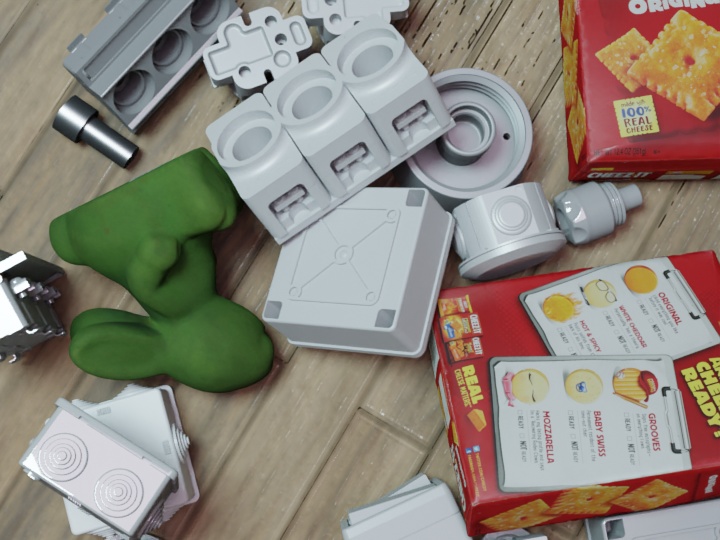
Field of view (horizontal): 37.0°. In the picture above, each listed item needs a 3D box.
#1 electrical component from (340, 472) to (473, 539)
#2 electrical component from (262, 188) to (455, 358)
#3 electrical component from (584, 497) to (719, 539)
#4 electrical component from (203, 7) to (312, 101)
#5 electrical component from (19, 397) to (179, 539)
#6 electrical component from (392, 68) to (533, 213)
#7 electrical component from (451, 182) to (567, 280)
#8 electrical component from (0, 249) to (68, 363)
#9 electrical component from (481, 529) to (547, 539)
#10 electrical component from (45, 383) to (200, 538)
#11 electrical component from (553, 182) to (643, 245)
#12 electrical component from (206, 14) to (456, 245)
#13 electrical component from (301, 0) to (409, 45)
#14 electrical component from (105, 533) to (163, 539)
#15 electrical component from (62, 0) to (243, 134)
[{"bbox_3d":[0.025,0.188,0.761,0.096,0.061,0.061,-24,84,-5],"label":"electrical component"},{"bbox_3d":[0.000,0.000,0.756,0.109,0.056,0.108,3,67,30],"label":"electrical component"},{"bbox_3d":[0.226,0.219,0.768,0.109,0.056,0.108,-9,83,-3],"label":"electrical component"},{"bbox_3d":[-0.075,-0.157,0.803,0.078,0.057,0.058,-21,84,-5],"label":"electrical component"},{"bbox_3d":[-0.167,0.132,0.693,0.100,0.099,0.048,32,71,2],"label":"electrical component"},{"bbox_3d":[0.077,-0.098,0.800,0.108,0.060,0.108,0,83,-2],"label":"electrical component"},{"bbox_3d":[0.106,-0.027,0.784,0.080,0.080,0.051,-17,79,-4],"label":"electrical component"},{"bbox_3d":[-0.246,0.026,0.741,0.079,0.121,0.063,-29,88,-5],"label":"electrical component"},{"bbox_3d":[0.109,0.208,0.765,0.066,0.055,0.048,-9,83,-3],"label":"electrical component"},{"bbox_3d":[-0.170,0.135,0.767,0.100,0.048,0.099,-16,84,-4],"label":"electrical component"},{"bbox_3d":[0.180,-0.046,0.807,0.062,0.043,0.043,-20,84,-6],"label":"electrical component"},{"bbox_3d":[-0.024,-0.103,0.755,0.150,0.061,0.089,-34,48,2],"label":"electrical component"},{"bbox_3d":[-0.005,-0.194,0.811,0.078,0.057,0.058,-6,83,-3],"label":"electrical component"},{"bbox_3d":[-0.163,0.227,0.754,0.080,0.051,0.080,0,83,-2],"label":"electrical component"},{"bbox_3d":[-0.155,-0.173,0.796,0.063,0.078,0.121,37,82,32],"label":"electrical component"}]
